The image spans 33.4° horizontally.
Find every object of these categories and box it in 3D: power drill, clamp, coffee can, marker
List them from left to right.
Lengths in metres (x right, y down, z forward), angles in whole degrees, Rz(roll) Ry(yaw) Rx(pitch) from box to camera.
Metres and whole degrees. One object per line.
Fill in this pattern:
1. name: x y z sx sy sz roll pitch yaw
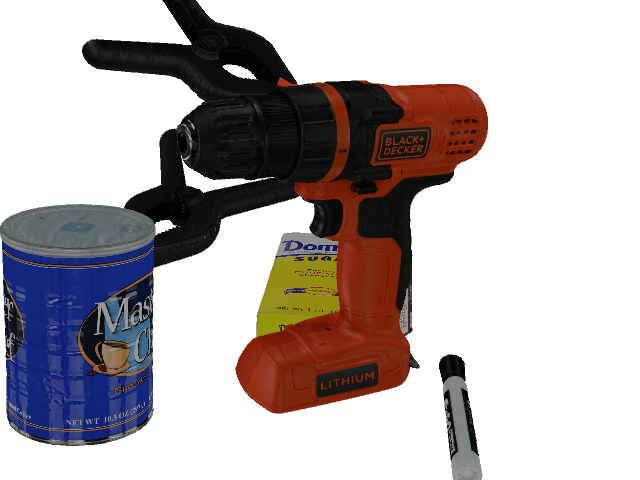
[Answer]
1. coffee can: -0.167 0.055 0.739 0.103 0.140 0.103 3 17 -1
2. clamp: -0.136 -0.039 1.041 0.165 0.036 0.209 25 42 22
3. clamp: -0.094 -0.161 0.872 0.171 0.120 0.039 22 -27 -4
4. power drill: 0.001 0.003 0.593 0.184 0.188 0.057 -7 31 -29
5. marker: 0.094 0.118 0.727 0.020 0.020 0.121 0 32 1

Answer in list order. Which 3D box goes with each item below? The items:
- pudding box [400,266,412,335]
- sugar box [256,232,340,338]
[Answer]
1. pudding box: 0.044 0.052 1.144 0.114 0.090 0.039 9 19 35
2. sugar box: 0.003 0.043 0.886 0.093 0.048 0.176 4 23 3
